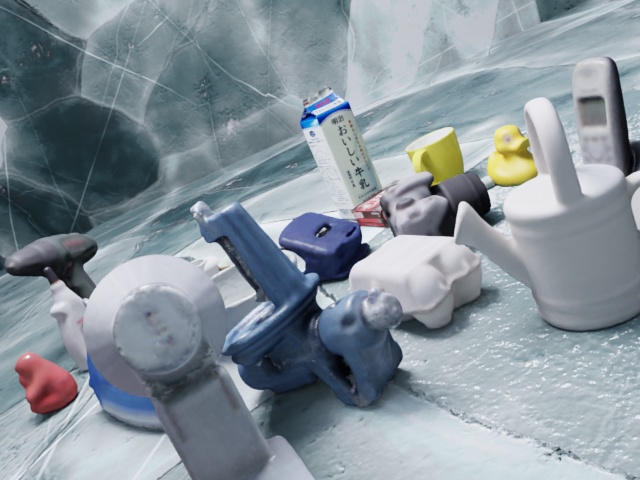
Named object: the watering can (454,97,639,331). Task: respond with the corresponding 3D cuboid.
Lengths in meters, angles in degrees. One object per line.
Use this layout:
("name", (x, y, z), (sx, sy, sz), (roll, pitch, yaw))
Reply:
("watering can", (0.205, -0.025, 0.496), (0.173, 0.194, 0.101), (-25, 17, -2))

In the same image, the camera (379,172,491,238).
("camera", (0.160, -0.044, 0.773), (0.137, 0.101, 0.143), (-24, 17, 1))

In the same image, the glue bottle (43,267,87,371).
("glue bottle", (-0.392, 0.119, 0.912), (0.037, 0.173, 0.078), (-17, 19, 23))

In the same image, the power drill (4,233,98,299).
("power drill", (-0.447, 0.083, 1.034), (0.075, 0.209, 0.229), (-22, 17, 8))

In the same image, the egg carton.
("egg carton", (0.102, 0.044, 0.641), (0.107, 0.069, 0.149), (-34, 19, -28))

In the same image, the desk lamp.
("desk lamp", (-0.097, 0.117, 0.447), (0.118, 0.214, 0.202), (-30, 18, -18))

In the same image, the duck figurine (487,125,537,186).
("duck figurine", (0.296, -0.137, 0.891), (0.077, 0.086, 0.104), (-29, 18, -14))

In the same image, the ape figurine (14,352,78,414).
("ape figurine", (-0.398, 0.200, 0.817), (0.076, 0.092, 0.078), (-21, 17, 11))

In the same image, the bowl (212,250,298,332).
("bowl", (-0.096, 0.085, 0.781), (0.167, 0.075, 0.167), (-22, 17, 8))

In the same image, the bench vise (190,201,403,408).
("bench vise", (-0.024, 0.047, 0.546), (0.207, 0.220, 0.121), (-18, 18, 22))

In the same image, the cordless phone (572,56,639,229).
("cordless phone", (0.313, -0.091, 0.561), (0.094, 0.185, 0.147), (-30, 18, -19))

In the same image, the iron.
("iron", (-0.199, 0.130, 0.671), (0.257, 0.141, 0.119), (-5, 25, 47))

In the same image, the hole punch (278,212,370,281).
("hole punch", (0.008, 0.003, 0.856), (0.100, 0.091, 0.109), (-12, 21, 35))
